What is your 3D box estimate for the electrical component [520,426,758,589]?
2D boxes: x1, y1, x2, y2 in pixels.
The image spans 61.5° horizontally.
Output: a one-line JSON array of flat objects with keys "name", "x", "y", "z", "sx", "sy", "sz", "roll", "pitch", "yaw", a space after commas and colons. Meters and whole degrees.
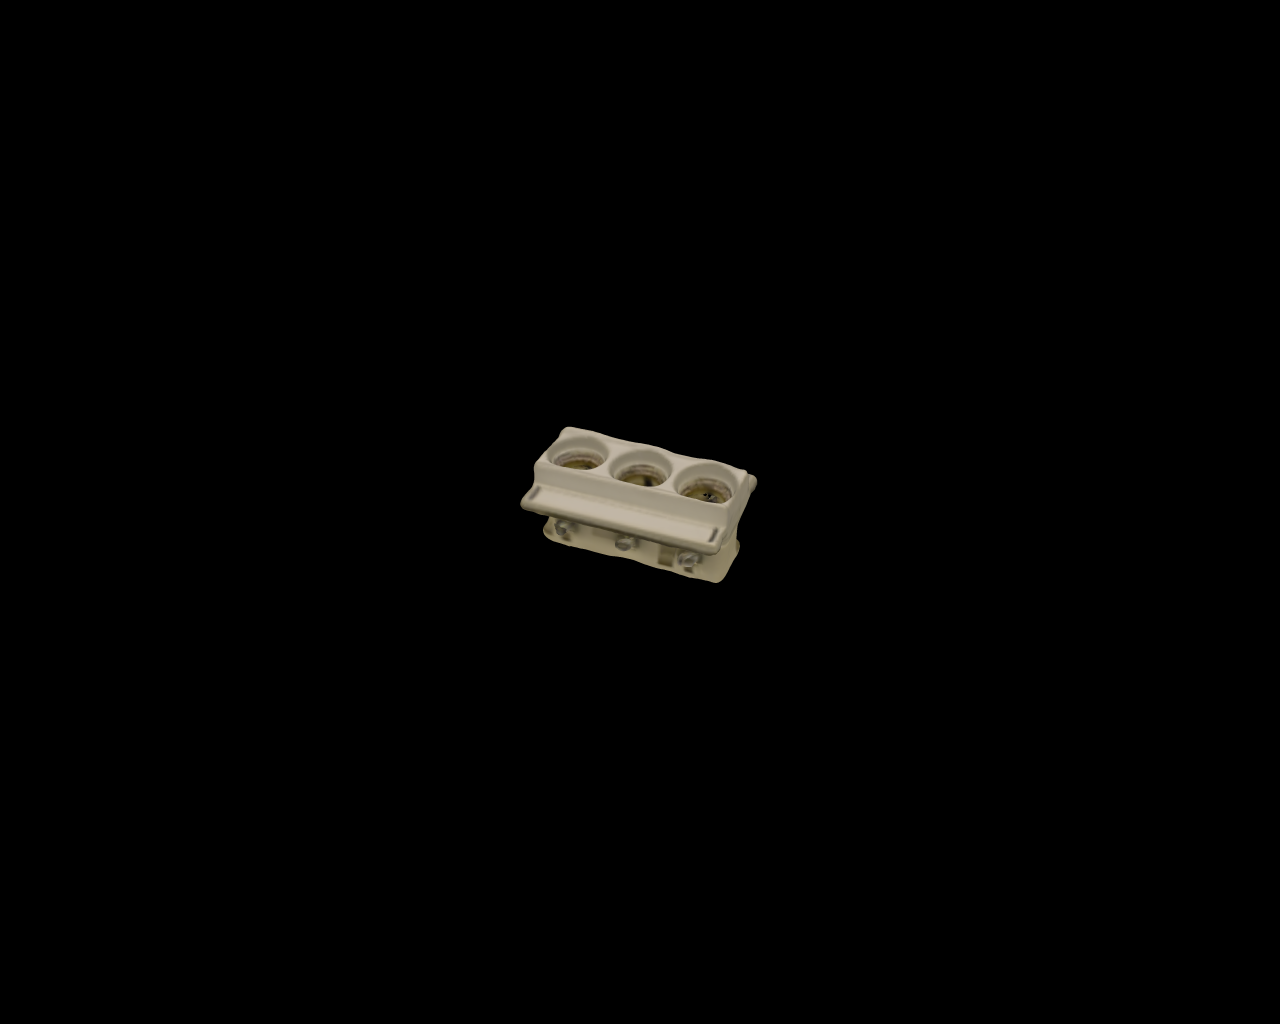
[{"name": "electrical component", "x": 0.001, "y": -0.003, "z": 0.650, "sx": 0.121, "sy": 0.063, "sz": 0.079, "roll": 14, "pitch": 40, "yaw": 17}]
